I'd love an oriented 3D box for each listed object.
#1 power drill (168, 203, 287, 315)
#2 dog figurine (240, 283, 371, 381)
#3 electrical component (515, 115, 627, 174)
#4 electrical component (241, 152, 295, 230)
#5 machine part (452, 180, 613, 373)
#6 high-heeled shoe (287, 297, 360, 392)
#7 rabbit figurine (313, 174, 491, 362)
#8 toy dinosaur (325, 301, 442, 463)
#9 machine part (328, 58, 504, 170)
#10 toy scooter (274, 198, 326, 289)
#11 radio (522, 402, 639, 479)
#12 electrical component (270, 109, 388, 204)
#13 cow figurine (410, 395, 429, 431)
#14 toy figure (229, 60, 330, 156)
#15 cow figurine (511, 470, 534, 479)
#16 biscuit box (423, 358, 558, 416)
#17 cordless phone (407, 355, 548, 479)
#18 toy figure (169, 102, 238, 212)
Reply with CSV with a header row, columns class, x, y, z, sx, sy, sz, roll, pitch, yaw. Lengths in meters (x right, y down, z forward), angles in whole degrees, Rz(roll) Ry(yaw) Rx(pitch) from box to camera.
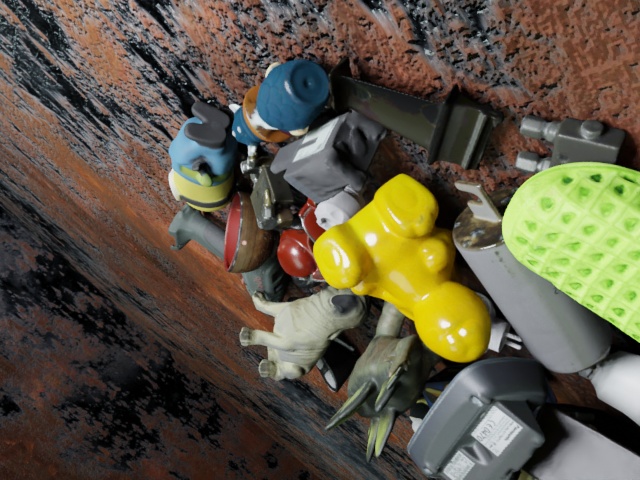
class,x,y,z,sx,sy,sz,roll,pitch,yaw
power drill,-0.147,0.034,0.892,0.207,0.086,0.232,36,153,10
dog figurine,0.002,0.141,0.810,0.191,0.121,0.172,-10,140,22
electrical component,0.187,-0.057,0.380,0.094,0.021,0.063,23,151,27
electrical component,-0.064,-0.055,0.627,0.078,0.045,0.102,-46,54,52
machine part,0.190,0.039,0.474,0.079,0.079,0.243,-1,135,52
high-heeled shoe,-0.003,0.194,0.983,0.145,0.086,0.248,33,150,16
rabbit figurine,0.094,0.045,0.521,0.173,0.122,0.162,51,-177,20
toy dinosaur,0.091,0.177,0.697,0.105,0.198,0.470,26,154,15
machine part,0.071,-0.102,0.430,0.139,0.039,0.084,27,162,12
toy scooter,-0.001,-0.002,0.652,0.184,0.075,0.135,4,133,51
radio,0.301,0.228,0.542,0.131,0.073,0.229,27,-179,43
electrical component,0.002,-0.077,0.513,0.047,0.075,0.119,35,153,-24
cow figurine,0.226,0.301,0.891,0.168,0.068,0.098,13,140,39
toy figure,-0.042,-0.124,0.517,0.058,0.064,0.154,6,173,-27
cow figurine,0.260,0.303,0.762,0.086,0.127,0.195,-15,168,27
biscuit box,0.215,0.202,0.717,0.063,0.059,0.202,66,154,8
cordless phone,0.175,0.154,0.548,0.089,0.184,0.146,32,122,16
toy figure,-0.143,-0.093,0.671,0.089,0.082,0.180,41,152,-1
